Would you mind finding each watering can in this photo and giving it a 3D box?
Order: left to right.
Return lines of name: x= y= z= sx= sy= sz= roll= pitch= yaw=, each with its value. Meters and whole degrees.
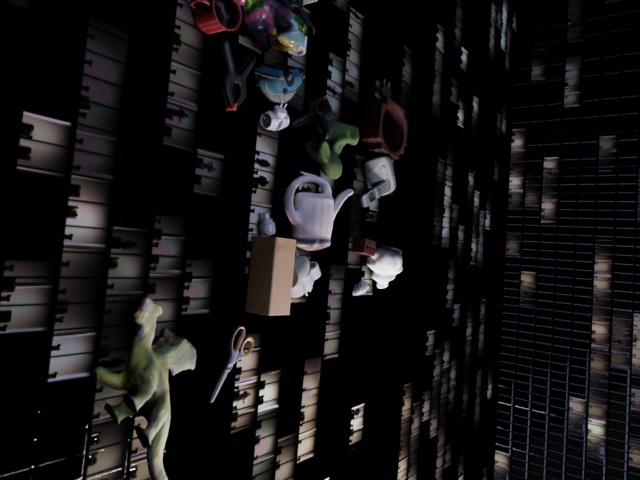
watering can: x=0.005 y=-0.079 z=1.574 sx=0.347 sy=0.104 sz=0.224 roll=3 pitch=90 yaw=-54

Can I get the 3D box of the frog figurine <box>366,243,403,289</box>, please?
frog figurine: x=0.232 y=0.100 z=1.887 sx=0.137 sy=0.123 sz=0.160 roll=16 pitch=88 yaw=-19

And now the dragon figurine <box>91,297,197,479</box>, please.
dragon figurine: x=-0.343 y=0.314 z=1.128 sx=0.247 sy=0.122 sz=0.404 roll=-44 pitch=127 yaw=-53
